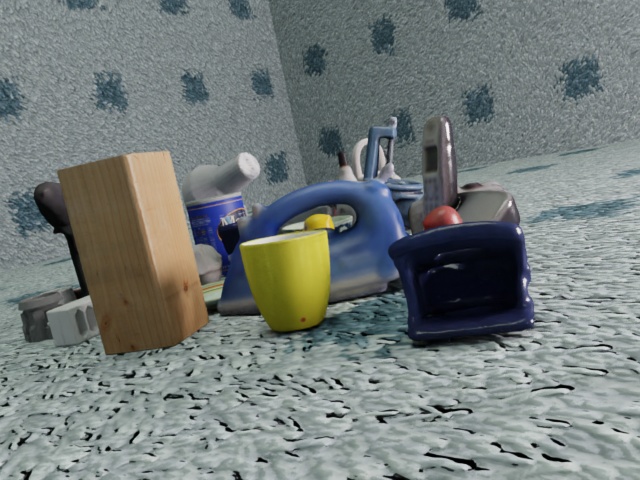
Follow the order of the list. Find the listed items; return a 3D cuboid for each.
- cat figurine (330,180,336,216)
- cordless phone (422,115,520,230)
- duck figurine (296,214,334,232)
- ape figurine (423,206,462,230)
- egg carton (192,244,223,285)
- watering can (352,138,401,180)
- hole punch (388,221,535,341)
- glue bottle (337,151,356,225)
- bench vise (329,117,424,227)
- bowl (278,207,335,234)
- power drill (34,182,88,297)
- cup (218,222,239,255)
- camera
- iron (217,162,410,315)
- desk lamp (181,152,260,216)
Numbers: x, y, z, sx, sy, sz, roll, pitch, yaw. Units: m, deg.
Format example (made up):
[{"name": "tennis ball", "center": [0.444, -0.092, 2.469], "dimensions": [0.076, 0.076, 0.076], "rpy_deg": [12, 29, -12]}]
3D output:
[{"name": "cat figurine", "center": [0.041, -0.087, 1.383], "dimensions": [0.127, 0.118, 0.067], "rpy_deg": [-7, 9, 36]}, {"name": "cordless phone", "center": [0.163, -0.058, 0.678], "dimensions": [0.094, 0.185, 0.147], "rpy_deg": [-14, 8, -19]}, {"name": "duck figurine", "center": [0.008, 0.003, 0.853], "dimensions": [0.104, 0.086, 0.078], "rpy_deg": [-9, 8, 19]}, {"name": "ape figurine", "center": [0.123, 0.013, 0.560], "dimensions": [0.076, 0.092, 0.077], "rpy_deg": [-13, 7, -10]}, {"name": "egg carton", "center": [-0.230, 0.053, 0.919], "dimensions": [0.150, 0.069, 0.107], "rpy_deg": [-13, 7, -10]}, {"name": "watering can", "center": [0.108, -0.124, 1.258], "dimensions": [0.172, 0.194, 0.101], "rpy_deg": [-8, 8, 30]}, {"name": "hole punch", "center": [0.115, 0.026, 0.471], "dimensions": [0.108, 0.091, 0.101], "rpy_deg": [-10, 7, 18]}, {"name": "glue bottle", "center": [0.055, -0.072, 1.014], "dimensions": [0.037, 0.173, 0.078], "rpy_deg": [-16, 8, -30]}, {"name": "bench vise", "center": [0.104, -0.119, 1.120], "dimensions": [0.207, 0.220, 0.121], "rpy_deg": [-11, 7, 3]}, {"name": "bowl", "center": [-0.042, -0.036, 1.296], "dimensions": [0.167, 0.075, 0.167], "rpy_deg": [-12, 7, 2]}, {"name": "power drill", "center": [-0.363, 0.015, 0.871], "dimensions": [0.076, 0.208, 0.229], "rpy_deg": [-13, 7, -11]}, {"name": "cup", "center": [-0.104, 0.017, 0.894], "dimensions": [0.092, 0.095, 0.117], "rpy_deg": [-13, 7, -10]}, {"name": "camera", "center": [0.207, -0.048, 0.869], "dimensions": [0.143, 0.101, 0.137], "rpy_deg": [-10, 7, 12]}, {"name": "iron", "center": [-0.012, 0.000, 0.687], "dimensions": [0.258, 0.141, 0.118], "rpy_deg": [-11, 7, 2]}, {"name": "desk lamp", "center": [-0.176, -0.066, 1.189], "dimensions": [0.202, 0.213, 0.118], "rpy_deg": [-6, 9, 39]}]
